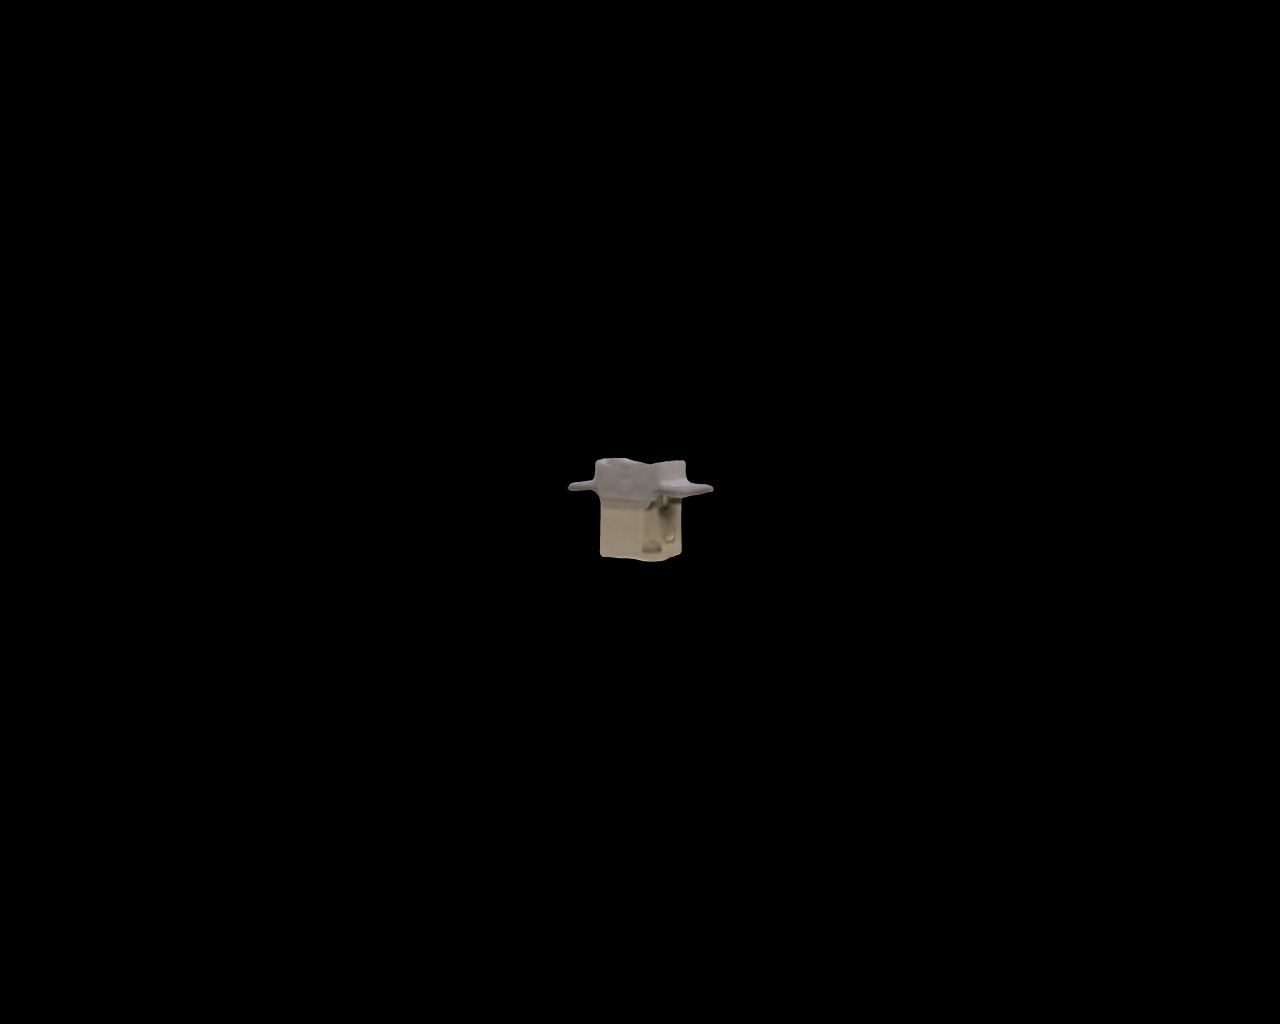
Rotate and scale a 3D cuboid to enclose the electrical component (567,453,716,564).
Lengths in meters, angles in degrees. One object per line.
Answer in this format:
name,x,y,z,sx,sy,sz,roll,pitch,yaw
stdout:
electrical component,0.001,-0.003,0.650,0.081,0.063,0.042,4,8,29
